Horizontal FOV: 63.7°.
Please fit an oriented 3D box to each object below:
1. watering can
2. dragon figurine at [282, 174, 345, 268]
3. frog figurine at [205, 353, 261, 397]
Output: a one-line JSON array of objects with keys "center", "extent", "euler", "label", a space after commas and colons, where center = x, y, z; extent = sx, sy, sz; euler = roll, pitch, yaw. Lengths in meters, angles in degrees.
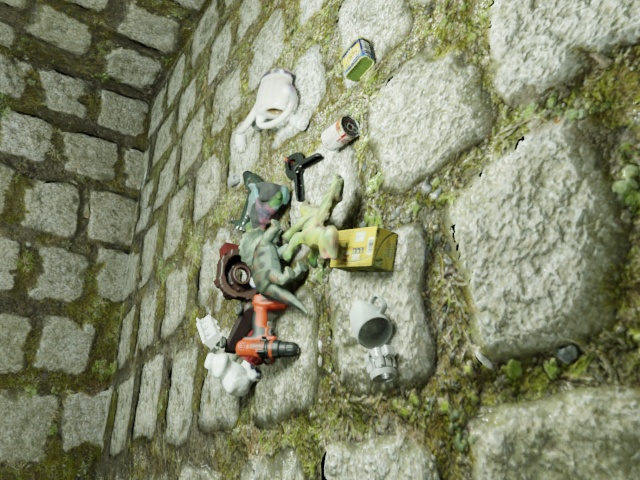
[{"center": [-0.200, -0.513, 1.918], "extent": [0.103, 0.227, 0.346], "euler": [20, -17, -41], "label": "watering can"}, {"center": [0.004, -0.070, 1.382], "extent": [0.121, 0.238, 0.420], "euler": [26, 32, -20], "label": "dragon figurine"}, {"center": [-0.281, 0.413, 1.577], "extent": [0.159, 0.121, 0.140], "euler": [14, 25, -31], "label": "frog figurine"}]
